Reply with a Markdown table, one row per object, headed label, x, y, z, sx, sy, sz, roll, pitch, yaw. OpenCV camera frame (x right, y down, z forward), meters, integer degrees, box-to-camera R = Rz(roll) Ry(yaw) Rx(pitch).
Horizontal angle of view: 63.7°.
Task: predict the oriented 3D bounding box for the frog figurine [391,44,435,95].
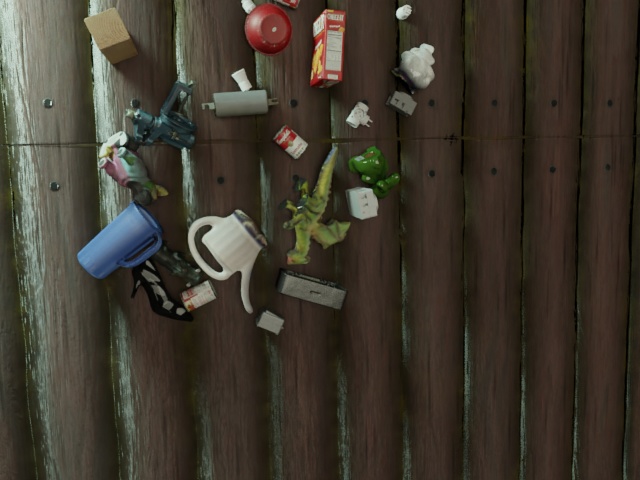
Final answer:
| label | x | y | z | sx | sy | sz | roll | pitch | yaw |
| --- | --- | --- | --- | --- | --- | --- | --- | --- | --- |
| frog figurine | 0.338 | -0.593 | 1.751 | 0.138 | 0.123 | 0.159 | 45 | 97 | 5 |

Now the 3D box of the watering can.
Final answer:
| label | x | y | z | sx | sy | sz | roll | pitch | yaw |
| --- | --- | --- | --- | --- | --- | --- | --- | --- | --- |
| watering can | -0.267 | 0.052 | 1.673 | 0.225 | 0.104 | 0.345 | -40 | 102 | -7 |

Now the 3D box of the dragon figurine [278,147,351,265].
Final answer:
| label | x | y | z | sx | sy | sz | roll | pitch | yaw |
| --- | --- | --- | --- | --- | --- | --- | --- | --- | --- |
| dragon figurine | 0.005 | -0.088 | 1.746 | 0.239 | 0.123 | 0.411 | 40 | 88 | -32 |
